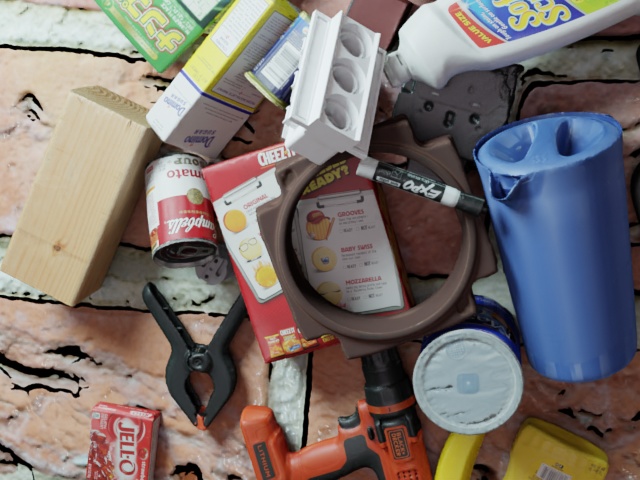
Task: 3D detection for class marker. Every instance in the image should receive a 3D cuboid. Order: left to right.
[{"bbox_3d":[0.091,-0.047,0.946,0.121,0.020,0.020,20,104,0],"label":"marker"}]

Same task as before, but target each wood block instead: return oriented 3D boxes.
[{"bbox_3d":[-0.245,-0.048,1.118,0.091,0.090,0.206,26,104,3],"label":"wood block"}]

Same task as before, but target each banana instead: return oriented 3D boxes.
[{"bbox_3d":[0.149,0.271,1.127,0.070,0.037,0.198,-3,82,35],"label":"banana"}]

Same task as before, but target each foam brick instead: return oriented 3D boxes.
[{"bbox_3d":[0.055,-0.217,1.039,0.051,0.078,0.053,25,106,3],"label":"foam brick"}]

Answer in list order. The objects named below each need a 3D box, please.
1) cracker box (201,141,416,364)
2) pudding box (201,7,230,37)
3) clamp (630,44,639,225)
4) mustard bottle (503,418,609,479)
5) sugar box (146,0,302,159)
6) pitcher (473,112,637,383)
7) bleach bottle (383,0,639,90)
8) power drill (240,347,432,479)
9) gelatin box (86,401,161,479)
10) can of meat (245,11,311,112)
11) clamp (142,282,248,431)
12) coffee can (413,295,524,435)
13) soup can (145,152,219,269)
[{"bbox_3d":[-0.007,0.001,1.096,0.164,0.072,0.214,-16,97,10],"label":"cracker box"},{"bbox_3d":[-0.115,-0.263,1.079,0.090,0.039,0.113,12,105,7],"label":"pudding box"},{"bbox_3d":[0.370,-0.079,1.032,0.164,0.036,0.210,10,105,7],"label":"clamp"},{"bbox_3d":[0.220,0.289,1.121,0.096,0.058,0.192,25,104,7],"label":"mustard bottle"},{"bbox_3d":[-0.088,-0.166,1.064,0.176,0.093,0.048,-46,64,15],"label":"sugar box"},{"bbox_3d":[0.239,0.005,1.015,0.149,0.145,0.243,-14,115,3],"label":"pitcher"},{"bbox_3d":[0.177,-0.202,0.986,0.251,0.068,0.102,-27,88,3],"label":"bleach bottle"},{"bbox_3d":[0.014,0.198,1.139,0.188,0.057,0.184,-13,99,12],"label":"power drill"},{"bbox_3d":[-0.222,0.231,1.201,0.073,0.030,0.089,10,103,8],"label":"gelatin box"},{"bbox_3d":[-0.012,-0.166,1.047,0.084,0.102,0.057,-48,64,10],"label":"can of meat"},{"bbox_3d":[-0.140,0.121,1.160,0.120,0.039,0.171,11,103,10],"label":"clamp"},{"bbox_3d":[0.149,0.120,1.057,0.103,0.140,0.103,2,102,9],"label":"coffee can"},{"bbox_3d":[-0.142,-0.030,1.094,0.068,0.068,0.102,-15,66,12],"label":"soup can"}]
